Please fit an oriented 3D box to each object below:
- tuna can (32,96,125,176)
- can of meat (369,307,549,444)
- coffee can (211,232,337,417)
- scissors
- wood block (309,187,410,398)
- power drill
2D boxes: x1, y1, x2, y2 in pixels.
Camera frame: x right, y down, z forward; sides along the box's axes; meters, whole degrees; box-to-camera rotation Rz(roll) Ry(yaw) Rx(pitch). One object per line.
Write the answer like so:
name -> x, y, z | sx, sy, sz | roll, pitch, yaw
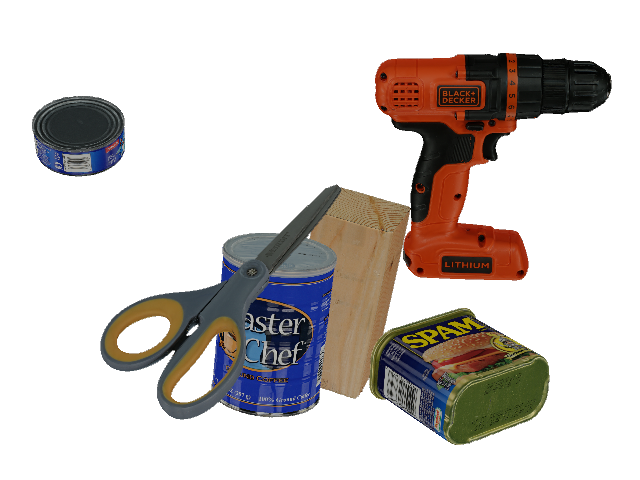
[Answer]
tuna can -> -0.228, -0.099, 1.013 | 0.086, 0.034, 0.086 | 3, 43, -3
can of meat -> 0.100, 0.097, 0.763 | 0.101, 0.057, 0.084 | -13, 27, -34
coffee can -> -0.043, 0.075, 0.973 | 0.103, 0.140, 0.103 | 6, 18, -2
scissors -> -0.063, 0.024, 0.660 | 0.096, 0.016, 0.201 | 12, 48, 15
wood block -> 0.030, 0.058, 1.196 | 0.090, 0.206, 0.090 | 16, 24, 13
power drill -> 0.137, -0.061, 0.872 | 0.184, 0.188, 0.057 | 2, 24, 7
